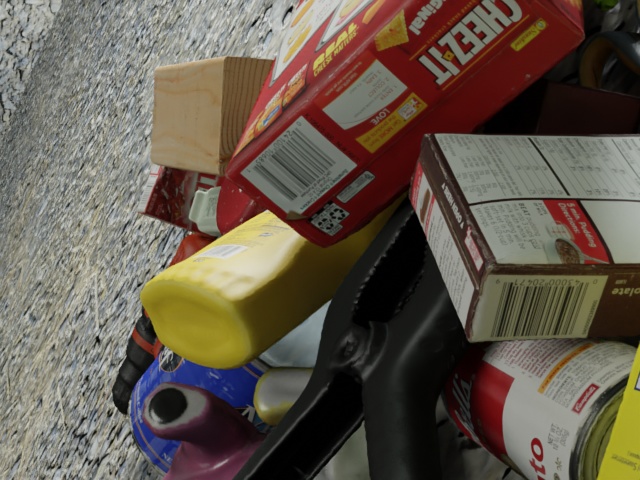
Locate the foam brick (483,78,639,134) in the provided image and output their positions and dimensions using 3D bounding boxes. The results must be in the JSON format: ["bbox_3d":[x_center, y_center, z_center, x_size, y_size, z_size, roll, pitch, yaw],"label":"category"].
[{"bbox_3d":[0.106,-0.035,0.493,0.053,0.051,0.078,-142,60,-68],"label":"foam brick"}]

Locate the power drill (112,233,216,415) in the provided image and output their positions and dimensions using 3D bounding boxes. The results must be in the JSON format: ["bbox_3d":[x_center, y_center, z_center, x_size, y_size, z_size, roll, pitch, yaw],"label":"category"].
[{"bbox_3d":[-0.121,0.103,0.892,0.184,0.057,0.188,-64,24,15],"label":"power drill"}]

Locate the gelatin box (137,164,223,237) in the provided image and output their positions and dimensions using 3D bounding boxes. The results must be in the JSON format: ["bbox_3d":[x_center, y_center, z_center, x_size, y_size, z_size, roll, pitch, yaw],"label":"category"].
[{"bbox_3d":[-0.120,-0.055,0.995,0.030,0.073,0.089,9,79,65],"label":"gelatin box"}]

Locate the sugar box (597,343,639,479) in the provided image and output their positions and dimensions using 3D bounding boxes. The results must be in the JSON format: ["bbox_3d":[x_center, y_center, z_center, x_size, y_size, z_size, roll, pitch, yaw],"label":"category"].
[{"bbox_3d":[0.131,0.076,0.320,0.048,0.093,0.176,18,88,67],"label":"sugar box"}]

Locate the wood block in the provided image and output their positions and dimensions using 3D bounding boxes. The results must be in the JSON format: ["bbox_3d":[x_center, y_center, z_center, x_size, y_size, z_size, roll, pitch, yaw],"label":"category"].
[{"bbox_3d":[-0.070,-0.099,0.876,0.206,0.090,0.090,-164,76,-66],"label":"wood block"}]

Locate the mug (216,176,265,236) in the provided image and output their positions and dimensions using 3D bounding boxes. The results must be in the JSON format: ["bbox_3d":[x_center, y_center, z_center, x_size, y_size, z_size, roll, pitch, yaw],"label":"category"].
[{"bbox_3d":[-0.026,-0.019,0.751,0.117,0.081,0.093,-55,28,31],"label":"mug"}]

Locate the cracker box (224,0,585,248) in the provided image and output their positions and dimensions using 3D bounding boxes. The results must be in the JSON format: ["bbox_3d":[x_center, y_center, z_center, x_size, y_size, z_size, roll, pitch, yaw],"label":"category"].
[{"bbox_3d":[0.049,-0.115,0.534,0.164,0.072,0.213,-40,20,33],"label":"cracker box"}]

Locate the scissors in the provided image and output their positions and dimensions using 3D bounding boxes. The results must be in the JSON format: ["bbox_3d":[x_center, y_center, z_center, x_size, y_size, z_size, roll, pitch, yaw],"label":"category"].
[{"bbox_3d":[0.169,-0.070,0.443,0.202,0.016,0.096,-130,57,-64],"label":"scissors"}]

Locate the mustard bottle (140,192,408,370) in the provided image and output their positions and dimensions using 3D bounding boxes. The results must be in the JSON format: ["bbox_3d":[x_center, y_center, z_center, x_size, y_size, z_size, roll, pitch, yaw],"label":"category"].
[{"bbox_3d":[-0.004,0.001,0.612,0.191,0.058,0.096,-35,20,-34],"label":"mustard bottle"}]

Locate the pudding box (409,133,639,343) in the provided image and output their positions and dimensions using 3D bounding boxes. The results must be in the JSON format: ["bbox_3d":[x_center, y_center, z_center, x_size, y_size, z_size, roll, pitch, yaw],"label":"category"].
[{"bbox_3d":[0.101,-0.004,0.419,0.090,0.113,0.039,-106,22,-50],"label":"pudding box"}]

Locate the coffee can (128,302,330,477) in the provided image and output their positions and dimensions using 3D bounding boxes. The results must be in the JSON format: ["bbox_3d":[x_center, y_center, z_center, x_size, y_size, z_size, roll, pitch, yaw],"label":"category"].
[{"bbox_3d":[-0.051,0.087,0.696,0.140,0.102,0.103,-51,30,38],"label":"coffee can"}]

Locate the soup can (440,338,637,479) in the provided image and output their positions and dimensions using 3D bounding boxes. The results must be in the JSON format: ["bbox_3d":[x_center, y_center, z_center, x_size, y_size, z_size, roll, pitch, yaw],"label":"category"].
[{"bbox_3d":[0.101,0.068,0.424,0.068,0.068,0.102,-69,24,3],"label":"soup can"}]

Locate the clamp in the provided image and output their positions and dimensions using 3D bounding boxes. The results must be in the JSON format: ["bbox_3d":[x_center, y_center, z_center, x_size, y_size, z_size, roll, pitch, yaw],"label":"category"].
[{"bbox_3d":[0.017,0.060,0.456,0.165,0.036,0.209,-22,38,48],"label":"clamp"}]

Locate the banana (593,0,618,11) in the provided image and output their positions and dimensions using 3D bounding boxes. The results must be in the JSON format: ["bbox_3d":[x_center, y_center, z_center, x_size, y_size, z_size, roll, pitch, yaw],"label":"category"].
[{"bbox_3d":[0.171,-0.204,0.522,0.198,0.037,0.070,-66,27,8],"label":"banana"}]
